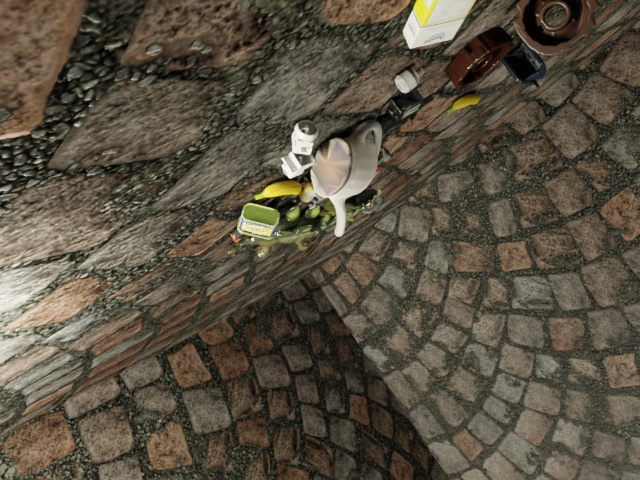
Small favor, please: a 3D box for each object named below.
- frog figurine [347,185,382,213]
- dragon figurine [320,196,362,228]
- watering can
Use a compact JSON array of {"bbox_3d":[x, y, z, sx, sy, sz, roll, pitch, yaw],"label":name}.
[{"bbox_3d":[0.168,-0.160,1.986,0.137,0.123,0.159,-8,177,-1],"label":"frog figurine"},{"bbox_3d":[0.006,-0.095,1.878,0.244,0.124,0.403,-13,162,-21],"label":"dragon figurine"},{"bbox_3d":[0.063,-0.148,1.332,0.225,0.105,0.342,-10,126,-55],"label":"watering can"}]
